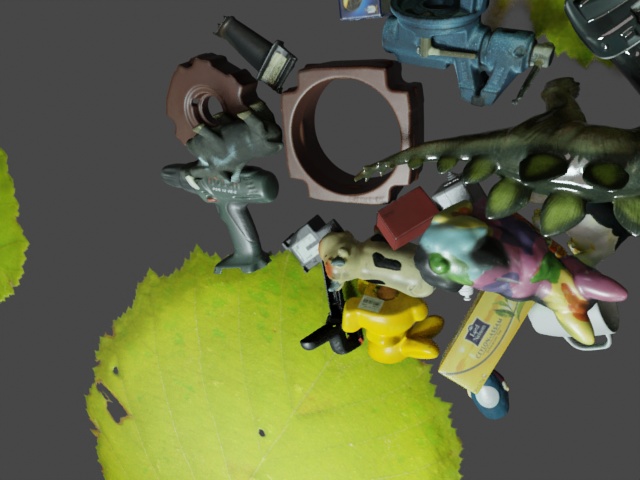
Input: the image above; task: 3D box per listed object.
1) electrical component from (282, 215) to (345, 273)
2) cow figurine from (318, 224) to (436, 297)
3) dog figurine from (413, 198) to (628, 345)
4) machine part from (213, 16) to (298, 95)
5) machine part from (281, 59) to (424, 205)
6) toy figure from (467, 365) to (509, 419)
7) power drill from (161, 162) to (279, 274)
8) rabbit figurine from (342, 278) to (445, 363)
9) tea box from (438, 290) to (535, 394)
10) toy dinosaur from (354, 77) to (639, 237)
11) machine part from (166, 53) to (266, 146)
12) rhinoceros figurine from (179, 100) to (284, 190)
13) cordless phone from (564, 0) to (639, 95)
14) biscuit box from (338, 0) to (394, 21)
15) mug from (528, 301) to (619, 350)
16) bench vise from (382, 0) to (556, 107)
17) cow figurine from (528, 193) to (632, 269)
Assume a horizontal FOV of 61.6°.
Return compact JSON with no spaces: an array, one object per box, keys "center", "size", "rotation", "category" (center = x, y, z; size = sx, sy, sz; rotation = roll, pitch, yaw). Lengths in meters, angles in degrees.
[{"center":[-0.002,-0.003,0.924],"size":[0.075,0.048,0.119],"rotation":[49,125,-2],"category":"electrical component"},{"center":[0.090,0.037,0.837],"size":[0.195,0.127,0.085],"rotation":[17,129,12],"category":"cow figurine"},{"center":[0.248,0.042,0.664],"size":[0.219,0.191,0.108],"rotation":[35,120,30],"category":"dog figurine"},{"center":[-0.102,-0.297,0.841],"size":[0.139,0.039,0.084],"rotation":[37,133,4],"category":"machine part"},{"center":[0.051,-0.161,0.798],"size":[0.202,0.087,0.200],"rotation":[5,116,23],"category":"machine part"},{"center":[0.269,0.220,0.890],"size":[0.064,0.058,0.154],"rotation":[-25,101,-5],"category":"toy figure"},{"center":[-0.174,-0.045,0.981],"size":[0.232,0.086,0.207],"rotation":[-1,105,24],"category":"power drill"},{"center":[0.126,0.144,0.909],"size":[0.163,0.122,0.173],"rotation":[8,131,13],"category":"rabbit figurine"},{"center":[0.249,0.130,0.802],"size":[0.068,0.098,0.169],"rotation":[30,106,12],"category":"tea box"},{"center":[0.278,-0.100,0.631],"size":[0.472,0.198,0.104],"rotation":[4,134,29],"category":"toy dinosaur"},{"center":[-0.179,-0.220,0.905],"size":[0.180,0.056,0.179],"rotation":[11,117,23],"category":"machine part"},{"center":[-0.144,-0.145,0.850],"size":[0.190,0.073,0.112],"rotation":[-18,114,25],"category":"rhinoceros figurine"},{"center":[0.386,-0.245,0.603],"size":[0.184,0.089,0.146],"rotation":[43,125,-12],"category":"cordless phone"},{"center":[0.054,-0.395,0.698],"size":[0.063,0.059,0.202],"rotation":[4,115,26],"category":"biscuit box"},{"center":[0.366,0.109,0.777],"size":[0.107,0.081,0.109],"rotation":[-17,109,43],"category":"mug"},{"center":[0.176,-0.285,0.641],"size":[0.224,0.129,0.240],"rotation":[30,145,33],"category":"bench vise"},{"center":[0.334,-0.047,0.718],"size":[0.167,0.068,0.098],"rotation":[44,120,-2],"category":"cow figurine"}]
